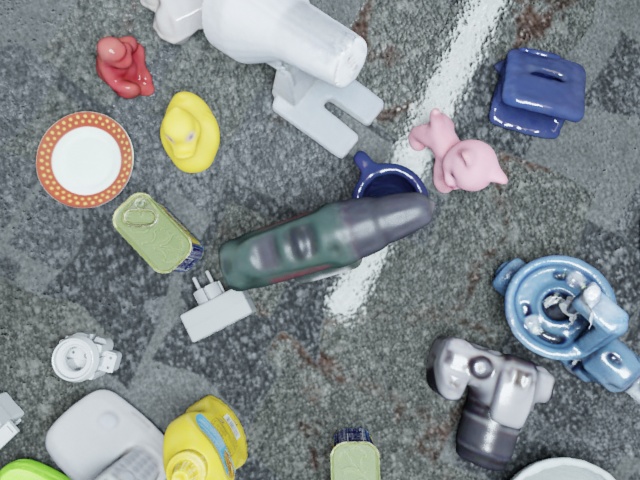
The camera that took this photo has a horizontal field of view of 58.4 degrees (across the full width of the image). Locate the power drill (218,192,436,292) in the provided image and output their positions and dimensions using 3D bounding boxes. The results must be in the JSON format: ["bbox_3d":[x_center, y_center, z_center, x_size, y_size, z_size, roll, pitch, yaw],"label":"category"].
[{"bbox_3d":[0.006,0.002,0.656,0.229,0.208,0.075,-17,85,0],"label":"power drill"}]

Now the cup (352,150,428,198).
[{"bbox_3d":[0.076,-0.053,0.716,0.091,0.095,0.118,-34,86,-2],"label":"cup"}]

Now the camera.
[{"bbox_3d":[0.198,0.199,0.691,0.143,0.101,0.137,17,86,2],"label":"camera"}]

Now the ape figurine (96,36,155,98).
[{"bbox_3d":[-0.257,-0.230,0.737,0.076,0.092,0.078,20,86,3],"label":"ape figurine"}]

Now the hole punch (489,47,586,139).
[{"bbox_3d":[0.277,-0.194,0.726,0.108,0.091,0.101,14,86,2],"label":"hole punch"}]

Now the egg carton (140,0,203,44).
[{"bbox_3d":[-0.160,-0.329,0.755,0.150,0.069,0.107,-28,85,-1],"label":"egg carton"}]

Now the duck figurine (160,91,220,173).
[{"bbox_3d":[-0.173,-0.144,0.732,0.077,0.086,0.104,-6,85,1],"label":"duck figurine"}]

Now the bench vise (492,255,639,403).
[{"bbox_3d":[0.307,0.092,0.638,0.207,0.220,0.121,27,86,3],"label":"bench vise"}]

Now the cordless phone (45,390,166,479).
[{"bbox_3d":[-0.255,0.256,0.652,0.147,0.185,0.094,38,87,4],"label":"cordless phone"}]

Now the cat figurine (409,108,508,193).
[{"bbox_3d":[0.170,-0.108,0.708,0.067,0.118,0.128,-32,85,-1],"label":"cat figurine"}]

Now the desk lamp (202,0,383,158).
[{"bbox_3d":[-0.021,-0.216,0.671,0.203,0.213,0.118,36,87,4],"label":"desk lamp"}]

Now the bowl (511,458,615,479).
[{"bbox_3d":[0.285,0.339,0.692,0.167,0.075,0.167,0,85,1],"label":"bowl"}]
